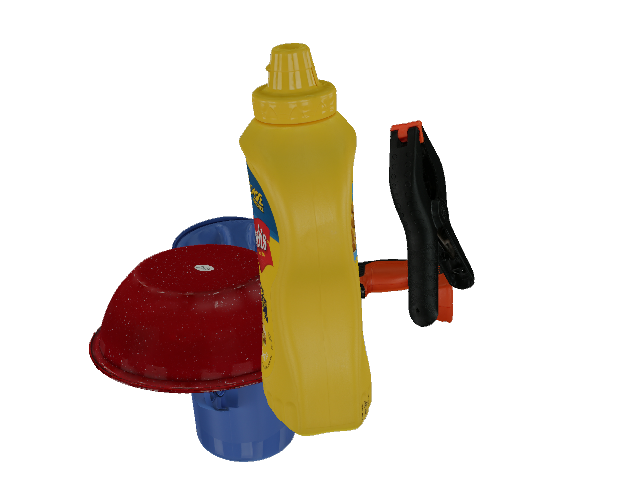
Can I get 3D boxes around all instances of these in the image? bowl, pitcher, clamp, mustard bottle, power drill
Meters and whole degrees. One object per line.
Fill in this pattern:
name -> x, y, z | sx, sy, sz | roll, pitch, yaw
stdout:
bowl -> -0.080, 0.044, 0.737 | 0.162, 0.055, 0.162 | -2, 21, 0
pitcher -> -0.084, 0.110, 1.099 | 0.149, 0.243, 0.145 | -13, 30, -23
clamp -> 0.088, -0.013, 0.914 | 0.039, 0.171, 0.120 | -13, 17, 23
mustard bottle -> -0.008, -0.004, 0.544 | 0.058, 0.192, 0.096 | -6, 23, -5
power drill -> 0.058, 0.058, 1.234 | 0.187, 0.057, 0.184 | 1, 28, 5
